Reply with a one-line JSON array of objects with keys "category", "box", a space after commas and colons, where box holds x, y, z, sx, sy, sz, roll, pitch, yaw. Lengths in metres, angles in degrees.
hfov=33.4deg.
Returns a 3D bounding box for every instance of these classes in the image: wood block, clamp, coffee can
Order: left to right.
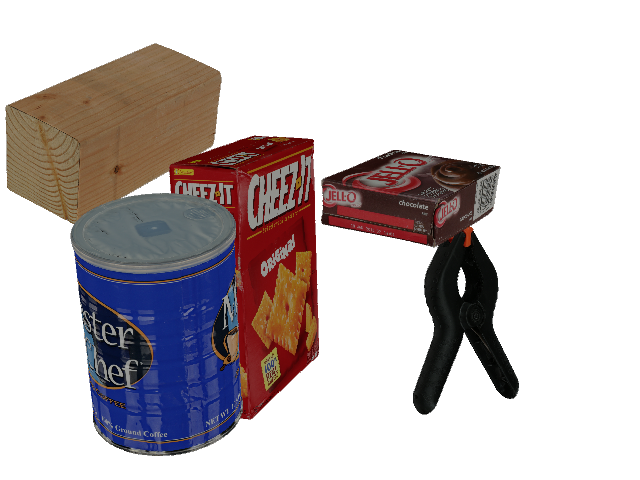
[{"category": "wood block", "box": [-0.195, -0.109, 1.030, 0.090, 0.091, 0.205, 26, 37, 21]}, {"category": "coffee can", "box": [-0.104, 0.053, 0.697, 0.103, 0.140, 0.103, 0, 26, 0]}, {"category": "clamp", "box": [0.123, 0.076, 0.972, 0.120, 0.171, 0.039, -14, 4, -40]}]

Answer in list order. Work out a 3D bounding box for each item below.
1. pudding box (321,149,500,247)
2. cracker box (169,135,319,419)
[{"category": "pudding box", "box": [0.066, -0.033, 0.764, 0.090, 0.039, 0.113, 13, 19, 28]}, {"category": "cracker box", "box": [-0.059, 0.026, 0.934, 0.072, 0.214, 0.164, 4, 15, 21]}]
